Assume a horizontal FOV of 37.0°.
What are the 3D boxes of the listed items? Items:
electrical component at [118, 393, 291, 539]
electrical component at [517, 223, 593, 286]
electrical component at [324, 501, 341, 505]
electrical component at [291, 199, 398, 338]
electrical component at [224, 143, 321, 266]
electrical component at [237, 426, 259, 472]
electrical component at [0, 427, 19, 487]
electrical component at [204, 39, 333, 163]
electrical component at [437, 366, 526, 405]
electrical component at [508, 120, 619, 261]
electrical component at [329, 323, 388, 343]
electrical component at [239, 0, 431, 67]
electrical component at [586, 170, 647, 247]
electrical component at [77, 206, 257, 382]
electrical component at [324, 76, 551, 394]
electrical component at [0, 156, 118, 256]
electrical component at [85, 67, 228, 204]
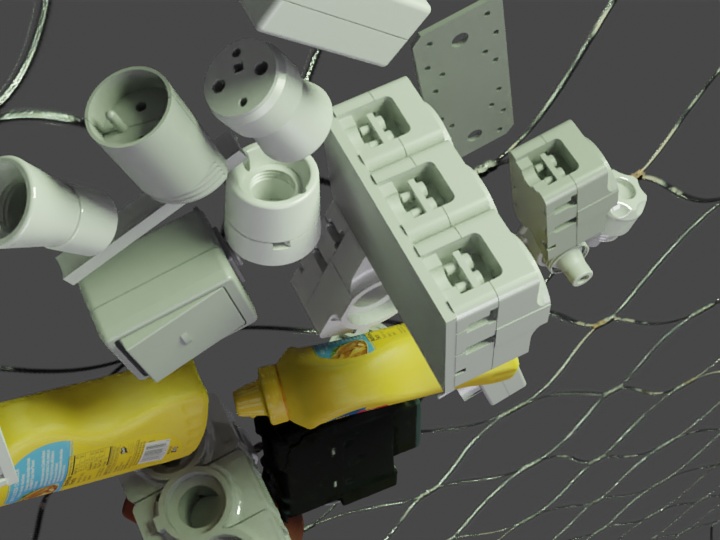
[{"bbox_3d":[-0.111,0.177,0.785,0.089,0.150,0.061,-28,154,-4],"label":"electrical component"},{"bbox_3d":[0.151,-0.017,0.808,0.048,0.062,0.048,-23,152,-13],"label":"electrical component"},{"bbox_3d":[-0.027,0.176,0.964,0.066,0.055,0.048,9,134,-50],"label":"electrical component"},{"bbox_3d":[0.000,0.000,0.700,0.050,0.055,0.089,-9,146,-34],"label":"electrical component"},{"bbox_3d":[-0.048,-0.038,0.595,0.055,0.055,0.047,-20,147,-18],"label":"electrical component"},{"bbox_3d":[-0.101,0.158,0.858,0.043,0.062,0.043,-23,151,-13],"label":"electrical component"},{"bbox_3d":[-0.224,0.050,0.534,0.062,0.089,0.150,-20,151,-19],"label":"electrical component"},{"bbox_3d":[-0.045,-0.083,0.532,0.045,0.045,0.055,-36,151,12],"label":"electrical component"},{"bbox_3d":[0.098,0.090,0.950,0.076,0.047,0.083,-31,152,2],"label":"electrical component"},{"bbox_3d":[0.142,-0.056,0.747,0.056,0.050,0.089,-28,152,-4],"label":"electrical component"},{"bbox_3d":[0.003,0.072,0.825,0.055,0.055,0.047,-23,155,-12],"label":"electrical component"},{"bbox_3d":[-0.004,-0.139,0.475,0.083,0.047,0.075,4,137,-47],"label":"electrical component"},{"bbox_3d":[0.187,-0.043,0.820,0.043,0.043,0.062,-15,150,-26],"label":"electrical component"},{"bbox_3d":[-0.103,0.015,0.621,0.096,0.061,0.061,-28,152,-4],"label":"electrical component"},{"bbox_3d":[0.040,-0.022,0.599,0.062,0.150,0.089,-24,151,-10],"label":"electrical component"},{"bbox_3d":[-0.152,-0.028,0.529,0.044,0.044,0.065,-40,155,19],"label":"electrical component"},{"bbox_3d":[-0.096,-0.059,0.526,0.043,0.043,0.081,-30,152,1],"label":"electrical component"}]
